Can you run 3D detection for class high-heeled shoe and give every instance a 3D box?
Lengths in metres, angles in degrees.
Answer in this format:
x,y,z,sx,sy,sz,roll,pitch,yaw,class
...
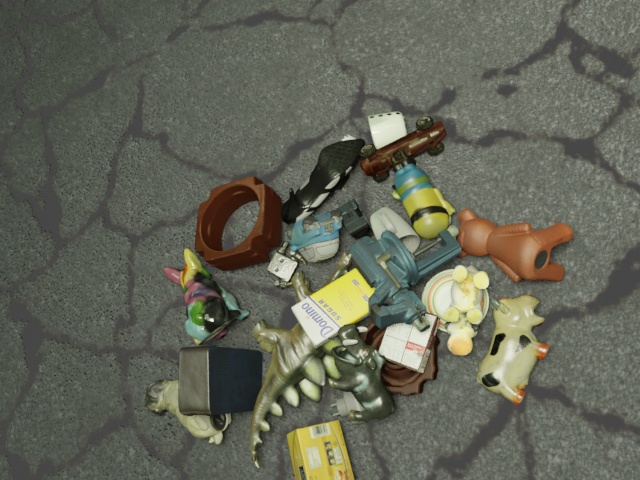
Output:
x,y,z,sx,sy,sz,roll,pitch,yaw,class
0.012,-0.127,1.248,0.249,0.145,0.086,-35,64,-13,high-heeled shoe

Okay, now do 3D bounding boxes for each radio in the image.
x,y,z,sx,sy,sz,roll,pitch,yaw,class
-0.199,0.289,1.106,0.073,0.229,0.131,-7,74,21,radio

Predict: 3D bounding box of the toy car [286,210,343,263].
x,y,z,sx,sy,sz,roll,pitch,yaw,class
-0.002,-0.004,1.182,0.109,0.162,0.103,-17,91,-25,toy car

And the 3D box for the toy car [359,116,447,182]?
x,y,z,sx,sy,sz,roll,pitch,yaw,class
0.184,-0.198,1.192,0.202,0.089,0.053,-24,35,12,toy car

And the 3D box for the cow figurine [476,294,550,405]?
x,y,z,sx,sy,sz,roll,pitch,yaw,class
0.356,0.191,1.001,0.127,0.085,0.195,26,84,21,cow figurine

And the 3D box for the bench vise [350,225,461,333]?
x,y,z,sx,sy,sz,roll,pitch,yaw,class
0.180,0.055,1.026,0.241,0.128,0.224,-30,50,-12,bench vise

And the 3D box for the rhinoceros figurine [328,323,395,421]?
x,y,z,sx,sy,sz,roll,pitch,yaw,class
0.077,0.250,1.012,0.112,0.073,0.190,-23,92,34,rhinoceros figurine

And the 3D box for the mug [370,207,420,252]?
x,y,z,sx,sy,sz,roll,pitch,yaw,class
0.147,-0.023,1.147,0.081,0.109,0.107,-39,49,9,mug

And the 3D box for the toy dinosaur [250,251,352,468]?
x,y,z,sx,sy,sz,roll,pitch,yaw,class
-0.046,0.234,1.132,0.199,0.105,0.471,31,87,26,toy dinosaur

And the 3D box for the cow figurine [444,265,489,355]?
x,y,z,sx,sy,sz,roll,pitch,yaw,class
0.275,0.132,1.030,0.068,0.098,0.167,11,93,14,cow figurine

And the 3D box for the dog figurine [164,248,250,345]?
x,y,z,sx,sy,sz,roll,pitch,yaw,class
-0.280,0.124,1.228,0.108,0.191,0.219,-44,78,10,dog figurine

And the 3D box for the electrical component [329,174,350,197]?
x,y,z,sx,sy,sz,roll,pitch,yaw,class
0.034,-0.151,1.276,0.063,0.021,0.094,34,93,28,electrical component

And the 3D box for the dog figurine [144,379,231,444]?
x,y,z,sx,sy,sz,roll,pitch,yaw,class
-0.303,0.382,1.199,0.191,0.121,0.172,-26,61,27,dog figurine

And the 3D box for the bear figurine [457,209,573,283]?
x,y,z,sx,sy,sz,roll,pitch,yaw,class
0.366,0.008,1.055,0.196,0.132,0.120,29,121,56,bear figurine

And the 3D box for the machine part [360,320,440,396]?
x,y,z,sx,sy,sz,roll,pitch,yaw,class
0.156,0.228,1.081,0.179,0.056,0.179,-7,71,20,machine part

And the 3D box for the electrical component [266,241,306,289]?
x,y,z,sx,sy,sz,roll,pitch,yaw,class
-0.079,0.061,1.230,0.078,0.045,0.102,34,84,5,electrical component

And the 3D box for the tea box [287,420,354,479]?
x,y,z,sx,sy,sz,roll,pitch,yaw,class
0.006,0.445,1.035,0.098,0.068,0.169,-2,64,-25,tea box

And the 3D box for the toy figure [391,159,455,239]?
x,y,z,sx,sy,sz,roll,pitch,yaw,class
0.209,-0.086,1.141,0.082,0.089,0.180,-41,70,50,toy figure

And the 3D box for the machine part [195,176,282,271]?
x,y,z,sx,sy,sz,roll,pitch,yaw,class
-0.192,-0.037,1.277,0.201,0.087,0.201,-14,59,25,machine part

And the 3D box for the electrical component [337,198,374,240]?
x,y,z,sx,sy,sz,roll,pitch,yaw,class
0.074,-0.047,1.172,0.048,0.119,0.075,-30,67,9,electrical component
